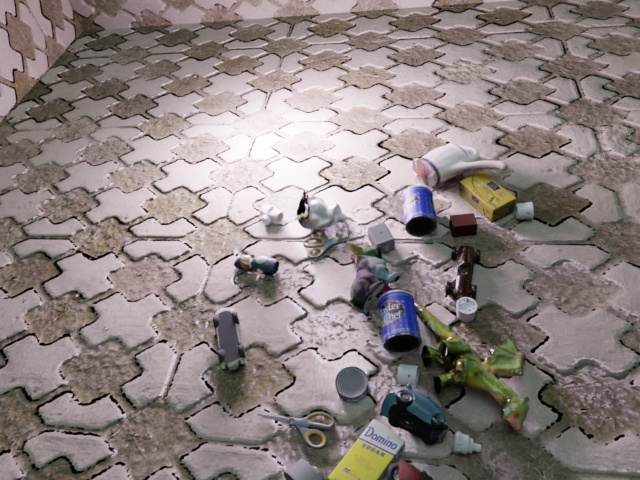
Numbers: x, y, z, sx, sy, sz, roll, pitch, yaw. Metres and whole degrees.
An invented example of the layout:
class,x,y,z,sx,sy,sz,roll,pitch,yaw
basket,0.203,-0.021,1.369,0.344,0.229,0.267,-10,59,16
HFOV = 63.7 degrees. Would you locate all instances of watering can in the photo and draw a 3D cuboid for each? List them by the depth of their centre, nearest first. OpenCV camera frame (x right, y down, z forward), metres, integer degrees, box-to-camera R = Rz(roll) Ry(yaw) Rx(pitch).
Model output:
class,x,y,z,sx,sy,sz,roll,pitch,yaw
watering can,0.459,-0.260,1.774,0.225,0.102,0.352,-26,27,-11

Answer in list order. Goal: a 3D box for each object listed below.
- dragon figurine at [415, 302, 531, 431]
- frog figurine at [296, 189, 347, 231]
class,x,y,z,sx,sy,sz,roll,pitch,yaw
dragon figurine,0.403,0.297,1.328,0.243,0.119,0.420,3,36,-11
frog figurine,0.005,-0.088,1.752,0.159,0.120,0.140,16,31,-24
